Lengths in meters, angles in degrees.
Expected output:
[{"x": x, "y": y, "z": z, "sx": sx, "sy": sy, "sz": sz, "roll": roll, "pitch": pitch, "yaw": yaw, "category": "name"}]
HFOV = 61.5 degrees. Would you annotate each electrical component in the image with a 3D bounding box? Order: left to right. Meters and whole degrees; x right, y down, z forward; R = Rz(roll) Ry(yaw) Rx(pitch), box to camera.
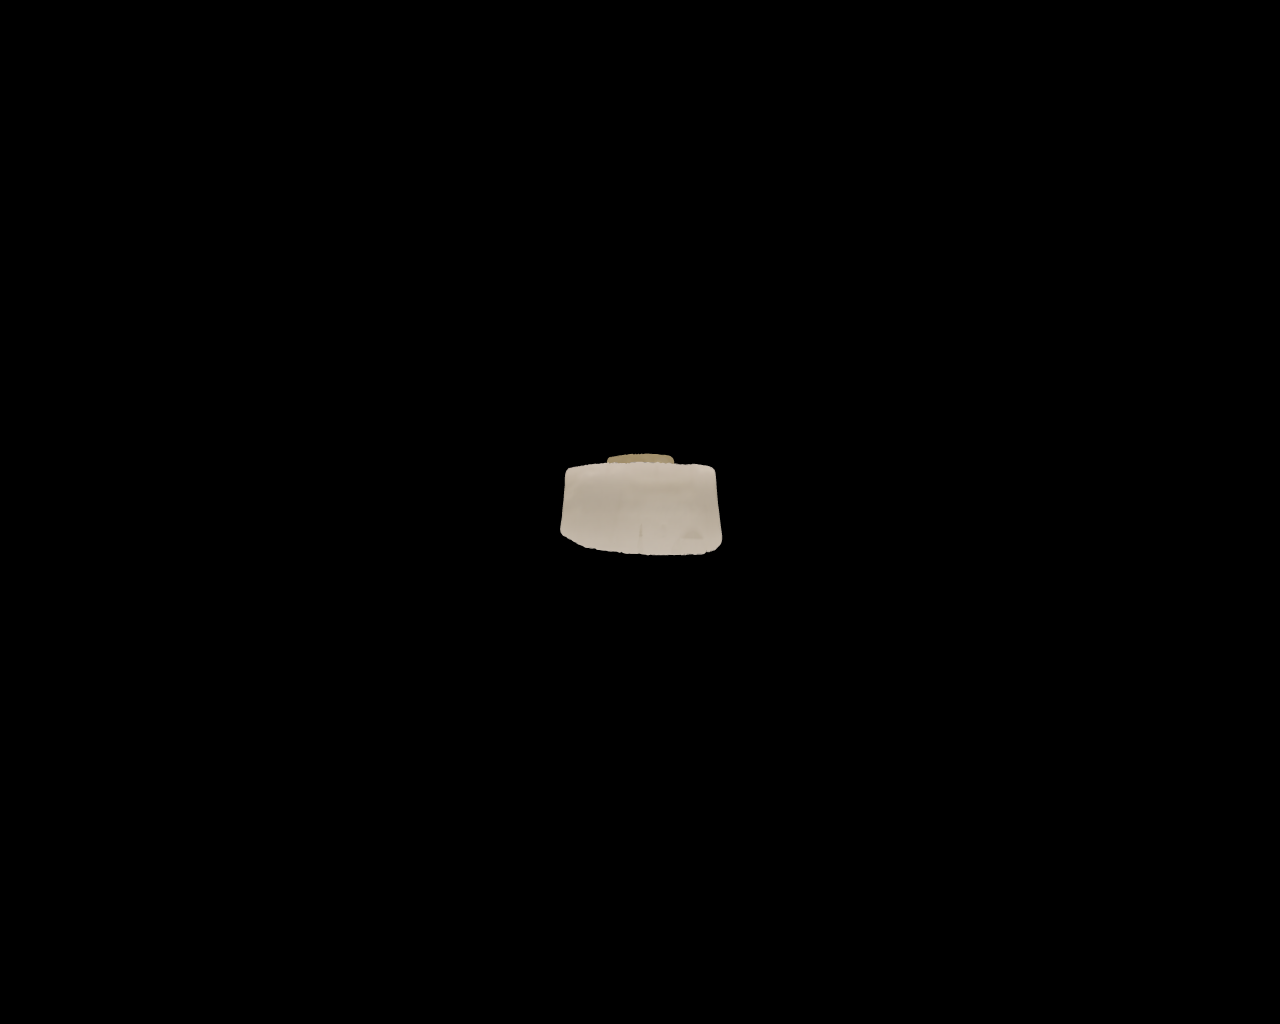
[{"x": 0.001, "y": -0.003, "z": 0.650, "sx": 0.099, "sy": 0.064, "sz": 0.099, "roll": 0, "pitch": -2, "yaw": 0, "category": "electrical component"}]
